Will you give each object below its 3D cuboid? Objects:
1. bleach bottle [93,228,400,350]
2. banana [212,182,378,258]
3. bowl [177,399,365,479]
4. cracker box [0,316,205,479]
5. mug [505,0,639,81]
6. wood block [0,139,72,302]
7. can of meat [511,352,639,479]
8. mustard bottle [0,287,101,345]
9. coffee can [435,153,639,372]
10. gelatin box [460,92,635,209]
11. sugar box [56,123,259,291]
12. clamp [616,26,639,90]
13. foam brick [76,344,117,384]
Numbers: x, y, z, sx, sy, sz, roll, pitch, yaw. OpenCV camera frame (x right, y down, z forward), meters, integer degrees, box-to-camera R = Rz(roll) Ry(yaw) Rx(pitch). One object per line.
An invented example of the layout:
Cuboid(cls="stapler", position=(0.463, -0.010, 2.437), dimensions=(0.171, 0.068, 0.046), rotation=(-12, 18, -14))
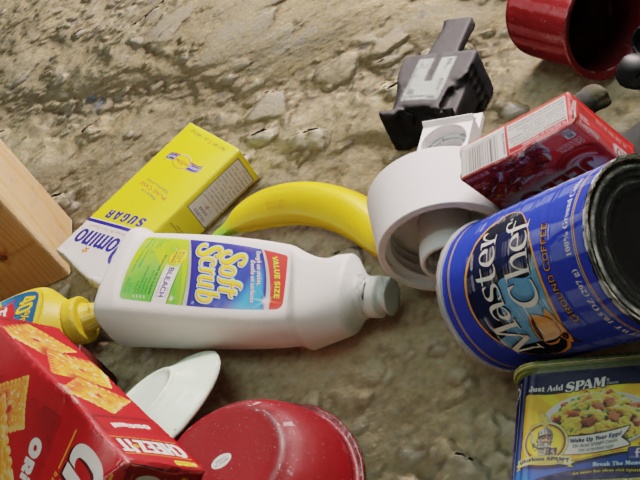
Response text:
Cuboid(cls="bleach bottle", position=(-0.054, 0.038, 0.837), dimensions=(0.251, 0.068, 0.102), rotation=(-2, 50, 30))
Cuboid(cls="banana", position=(-0.004, -0.016, 0.881), dimensions=(0.198, 0.037, 0.069), rotation=(3, 69, 38))
Cuboid(cls="bowl", position=(-0.054, 0.163, 0.713), dimensions=(0.162, 0.055, 0.162), rotation=(-19, 41, 17))
Cuboid(cls="cracker box", position=(-0.191, 0.170, 0.729), dimensions=(0.214, 0.072, 0.164), rotation=(31, 99, 46))
Cuboid(cls="mug", position=(0.216, -0.186, 0.872), dimensions=(0.117, 0.093, 0.082), rotation=(-14, 26, -27))
Cuboid(cls="wood block", position=(-0.327, -0.042, 0.987), dimensions=(0.091, 0.206, 0.090), rotation=(-25, 40, 10))
Cuboid(cls="can of meat", position=(0.161, 0.117, 0.614), dimensions=(0.102, 0.057, 0.084), rotation=(-9, 47, 27))
Cuboid(cls="mustard bottle", position=(-0.266, 0.090, 0.928), dimensions=(0.192, 0.058, 0.096), rotation=(-19, 41, 17))
Cuboid(cls="coffee can", position=(0.151, 0.018, 0.641), dimensions=(0.141, 0.102, 0.102), rotation=(-28, 27, 57))
Cuboid(cls="gelatin box", position=(0.147, -0.049, 0.686), dimensions=(0.089, 0.073, 0.030), rotation=(-27, 46, 38))
Cuboid(cls="sugar box", position=(-0.150, -0.024, 0.977), dimensions=(0.176, 0.048, 0.093), rotation=(-44, 41, -14))
Cuboid(cls="clamp", position=(0.297, -0.127, 0.761), dimensions=(0.171, 0.039, 0.120), rotation=(8, 30, 10))
Cuboid(cls="foam brick", position=(-0.211, 0.128, 0.857), dimensions=(0.078, 0.051, 0.053), rotation=(-21, 41, 14))
